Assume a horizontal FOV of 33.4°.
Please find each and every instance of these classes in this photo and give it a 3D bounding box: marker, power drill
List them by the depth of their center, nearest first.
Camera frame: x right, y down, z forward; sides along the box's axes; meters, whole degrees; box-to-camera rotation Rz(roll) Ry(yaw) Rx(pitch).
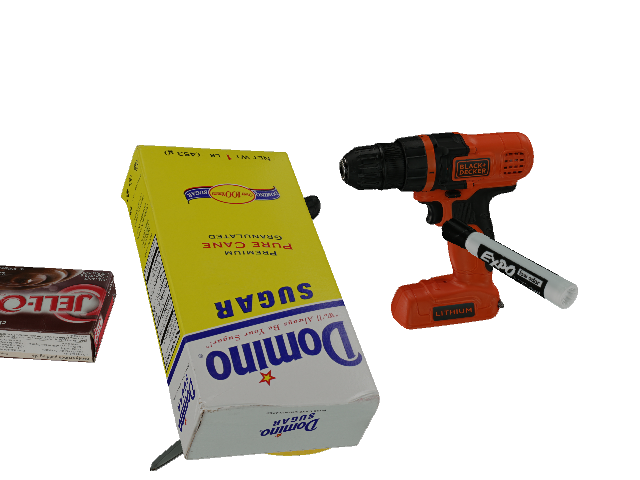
[{"bbox_3d":[0.131,0.013,0.763,0.020,0.020,0.121,0,24,-42],"label":"marker"},{"bbox_3d":[0.107,-0.011,1.009,0.184,0.188,0.057,-5,26,-11],"label":"power drill"}]

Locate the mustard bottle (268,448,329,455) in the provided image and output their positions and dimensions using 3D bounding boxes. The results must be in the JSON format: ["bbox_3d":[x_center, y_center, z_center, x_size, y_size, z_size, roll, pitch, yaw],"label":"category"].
[{"bbox_3d":[-0.026,0.147,1.210,0.096,0.192,0.058,-1,18,-11],"label":"mustard bottle"}]

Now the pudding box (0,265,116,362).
[{"bbox_3d":[-0.241,0.063,0.923,0.113,0.039,0.090,1,32,1],"label":"pudding box"}]

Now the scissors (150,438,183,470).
[{"bbox_3d":[-0.067,0.110,0.817,0.201,0.016,0.096,-20,37,-34],"label":"scissors"}]

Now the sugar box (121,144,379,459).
[{"bbox_3d":[-0.041,0.025,0.552,0.093,0.048,0.176,0,45,-25],"label":"sugar box"}]

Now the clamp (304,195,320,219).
[{"bbox_3d":[-0.111,-0.010,1.061,0.165,0.036,0.209,20,39,14],"label":"clamp"}]
